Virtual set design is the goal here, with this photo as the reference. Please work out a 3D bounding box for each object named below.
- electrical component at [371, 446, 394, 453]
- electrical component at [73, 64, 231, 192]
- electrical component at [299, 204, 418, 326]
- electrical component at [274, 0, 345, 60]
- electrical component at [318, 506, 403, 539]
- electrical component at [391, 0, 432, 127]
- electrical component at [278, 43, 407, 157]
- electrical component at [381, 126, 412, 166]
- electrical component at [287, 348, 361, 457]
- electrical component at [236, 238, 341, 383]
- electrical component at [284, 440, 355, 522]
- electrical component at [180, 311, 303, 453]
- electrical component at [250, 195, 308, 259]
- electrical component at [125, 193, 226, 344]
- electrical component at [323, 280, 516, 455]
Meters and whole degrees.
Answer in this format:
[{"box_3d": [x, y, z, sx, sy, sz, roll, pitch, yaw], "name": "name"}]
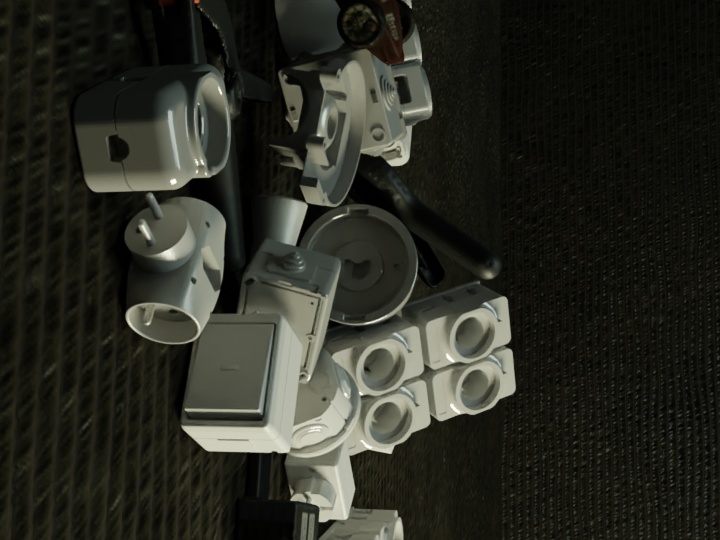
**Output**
[{"box_3d": [0.017, 0.130, 1.115, 0.113, 0.057, 0.078, -57, 155, -68], "name": "electrical component"}, {"box_3d": [-0.109, -0.080, 0.594, 0.095, 0.059, 0.053, -62, 148, -65], "name": "electrical component"}, {"box_3d": [0.000, 0.000, 0.973, 0.060, 0.108, 0.108, 60, 31, -77], "name": "electrical component"}, {"box_3d": [-0.041, -0.234, 0.948, 0.099, 0.064, 0.099, 178, -90, -89], "name": "electrical component"}, {"box_3d": [-0.001, 0.305, 1.043, 0.186, 0.060, 0.105, -7, 96, -77], "name": "electrical component"}, {"box_3d": [0.025, -0.219, 1.069, 0.089, 0.062, 0.150, 163, -85, -83], "name": "electrical component"}, {"box_3d": [-0.016, -0.142, 0.917, 0.048, 0.100, 0.099, -48, 125, -68], "name": "electrical component"}, {"box_3d": [0.024, -0.159, 1.199, 0.095, 0.054, 0.059, 67, 26, -59], "name": "electrical component"}, {"box_3d": [-0.044, 0.099, 0.828, 0.051, 0.080, 0.080, 60, 31, -54], "name": "electrical component"}, {"box_3d": [-0.052, 0.022, 0.776, 0.061, 0.062, 0.096, -70, 175, -57], "name": "electrical component"}, {"box_3d": [-0.038, 0.189, 0.917, 0.076, 0.047, 0.065, -72, 157, -55], "name": "electrical component"}, {"box_3d": [-0.078, 0.067, 0.715, 0.061, 0.062, 0.096, 65, 27, -61], "name": "electrical component"}, {"box_3d": [-0.066, -0.021, 0.826, 0.044, 0.044, 0.065, 36, 59, -74], "name": "electrical component"}, {"box_3d": [-0.111, -0.011, 0.617, 0.079, 0.043, 0.077, 73, 20, -52], "name": "electrical component"}, {"box_3d": [0.054, 0.091, 1.011, 0.060, 0.186, 0.105, 30, -47, 59], "name": "electrical component"}]
